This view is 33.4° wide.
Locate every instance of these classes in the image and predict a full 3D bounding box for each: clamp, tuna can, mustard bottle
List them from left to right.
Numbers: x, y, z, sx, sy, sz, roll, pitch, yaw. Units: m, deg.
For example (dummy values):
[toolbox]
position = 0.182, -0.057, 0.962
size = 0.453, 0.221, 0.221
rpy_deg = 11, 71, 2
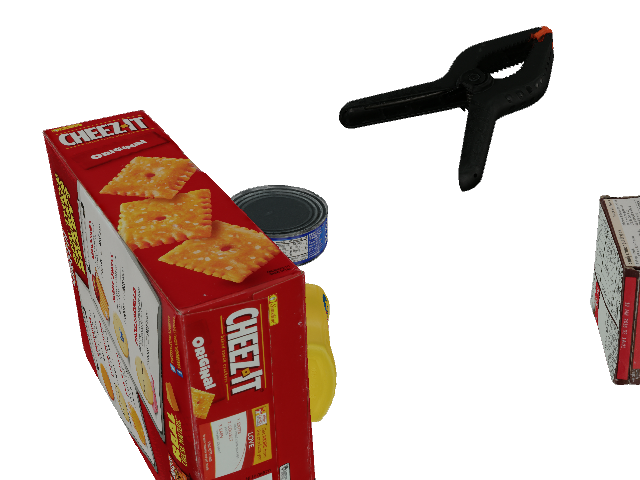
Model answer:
[tuna can]
position = -0.036, -0.011, 0.873
size = 0.086, 0.034, 0.086
rpy_deg = 0, 30, 0
[mustard bottle]
position = -0.017, 0.101, 1.135
size = 0.058, 0.096, 0.191
rpy_deg = 0, 27, -3
[clamp]
position = 0.144, -0.126, 0.961
size = 0.209, 0.036, 0.165
rpy_deg = -32, 46, -17

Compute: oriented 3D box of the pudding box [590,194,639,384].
[pudding box]
position = 0.211, 0.031, 0.723
size = 0.039, 0.090, 0.113
rpy_deg = 0, 27, 4

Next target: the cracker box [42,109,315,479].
[cracker box]
position = -0.080, 0.043, 0.589
size = 0.072, 0.164, 0.214
rpy_deg = -16, 34, -22
